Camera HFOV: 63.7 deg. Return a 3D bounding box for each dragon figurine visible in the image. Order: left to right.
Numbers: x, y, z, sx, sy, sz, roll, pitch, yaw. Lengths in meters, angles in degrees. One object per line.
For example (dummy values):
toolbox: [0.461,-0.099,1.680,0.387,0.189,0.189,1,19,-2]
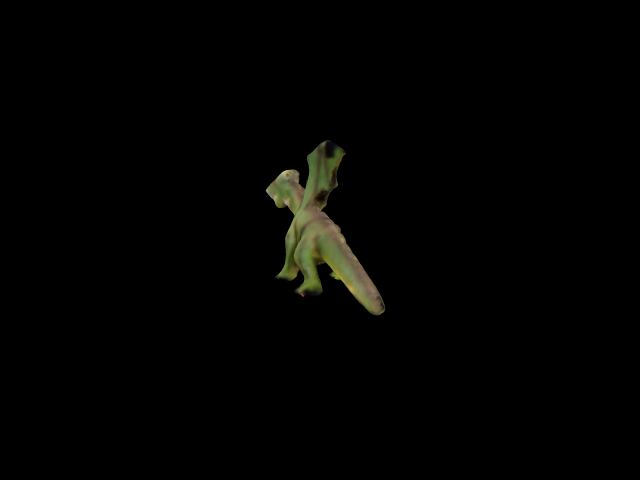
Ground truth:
dragon figurine: [0.003,-0.043,0.850,0.122,0.241,0.412,-4,10,-27]
